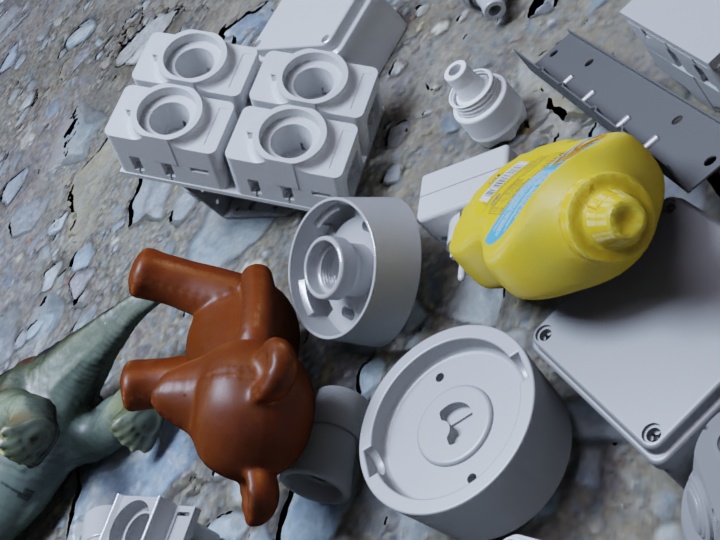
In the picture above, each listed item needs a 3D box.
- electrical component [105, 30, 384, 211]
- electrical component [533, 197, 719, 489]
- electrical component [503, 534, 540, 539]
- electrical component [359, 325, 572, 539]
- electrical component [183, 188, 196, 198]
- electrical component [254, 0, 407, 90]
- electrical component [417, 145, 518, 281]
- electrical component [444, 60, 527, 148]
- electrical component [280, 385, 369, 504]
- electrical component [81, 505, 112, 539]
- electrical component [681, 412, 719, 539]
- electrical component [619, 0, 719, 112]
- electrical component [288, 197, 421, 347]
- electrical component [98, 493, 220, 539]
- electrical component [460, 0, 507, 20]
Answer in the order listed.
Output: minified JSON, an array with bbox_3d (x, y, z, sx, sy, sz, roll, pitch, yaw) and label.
[{"bbox_3d":[-0.087,-0.116,0.822,0.186,0.060,0.105,12,62,12],"label":"electrical component"},{"bbox_3d":[0.159,0.035,0.525,0.108,0.056,0.108,-46,37,3],"label":"electrical component"},{"bbox_3d":[0.097,0.181,0.458,0.109,0.056,0.108,3,60,46],"label":"electrical component"},{"bbox_3d":[0.060,0.090,0.571,0.108,0.060,0.108,-26,42,27],"label":"electrical component"},{"bbox_3d":[-0.138,-0.108,0.952,0.080,0.051,0.080,-26,42,27],"label":"electrical component"},{"bbox_3d":[-0.027,-0.199,0.915,0.113,0.057,0.078,10,66,49],"label":"electrical component"},{"bbox_3d":[0.074,-0.027,0.671,0.066,0.047,0.076,-18,47,34],"label":"electrical component"},{"bbox_3d":[0.081,-0.116,0.729,0.043,0.062,0.043,-27,42,27],"label":"electrical component"},{"bbox_3d":[-0.018,0.104,0.655,0.044,0.044,0.065,-11,46,39],"label":"electrical component"},{"bbox_3d":[-0.173,0.194,0.732,0.044,0.044,0.065,-34,34,19],"label":"electrical component"},{"bbox_3d":[0.175,0.095,0.443,0.080,0.051,0.080,-7,48,8],"label":"electrical component"},{"bbox_3d":[0.241,-0.166,0.613,0.150,0.062,0.089,-44,37,7],"label":"electrical component"},{"bbox_3d":[0.000,0.000,0.691,0.099,0.064,0.099,-7,81,50],"label":"electrical component"},{"bbox_3d":[-0.137,0.208,0.664,0.079,0.063,0.121,-8,53,41],"label":"electrical component"},{"bbox_3d":[0.095,-0.216,0.820,0.048,0.048,0.062,-32,47,21],"label":"electrical component"}]
